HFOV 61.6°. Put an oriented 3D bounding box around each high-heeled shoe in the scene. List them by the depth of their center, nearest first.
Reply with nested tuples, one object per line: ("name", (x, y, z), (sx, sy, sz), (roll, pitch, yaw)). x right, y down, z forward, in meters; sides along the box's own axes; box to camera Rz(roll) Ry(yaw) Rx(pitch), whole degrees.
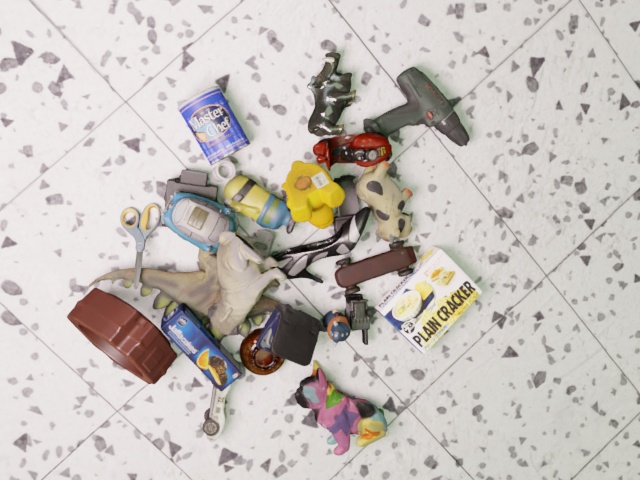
("high-heeled shoe", (-0.003, -0.004, 1.233), (0.145, 0.086, 0.248), (31, 105, -13))

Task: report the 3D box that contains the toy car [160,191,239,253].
("toy car", (-0.250, -0.042, 1.128), (0.161, 0.103, 0.109), (29, 81, -12))

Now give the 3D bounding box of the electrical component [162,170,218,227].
("electrical component", (-0.288, -0.089, 1.201), (0.115, 0.058, 0.134), (6, 96, -13))

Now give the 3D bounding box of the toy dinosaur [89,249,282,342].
("toy dinosaur", (-0.258, 0.121, 1.205), (0.471, 0.105, 0.198), (21, 92, -12))

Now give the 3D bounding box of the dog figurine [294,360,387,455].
("dog figurine", (0.047, 0.388, 1.290), (0.192, 0.108, 0.219), (-20, 97, -7))

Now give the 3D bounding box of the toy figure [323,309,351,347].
("toy figure", (0.040, 0.199, 1.241), (0.058, 0.154, 0.064), (-25, 99, -4))

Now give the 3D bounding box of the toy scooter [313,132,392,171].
("toy scooter", (0.060, -0.192, 1.182), (0.184, 0.135, 0.075), (3, 112, 20))

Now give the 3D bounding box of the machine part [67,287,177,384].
("machine part", (-0.410, 0.200, 1.123), (0.202, 0.200, 0.087), (19, 57, 27))

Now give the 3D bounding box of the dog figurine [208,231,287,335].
("dog figurine", (-0.188, 0.092, 1.106), (0.172, 0.121, 0.190), (42, 93, -16))

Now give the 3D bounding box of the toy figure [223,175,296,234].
("toy figure", (-0.134, -0.079, 1.219), (0.180, 0.082, 0.089), (24, 72, -4))

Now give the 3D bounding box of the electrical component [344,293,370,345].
("electrical component", (0.089, 0.192, 1.292), (0.048, 0.075, 0.119), (-2, 100, -10))

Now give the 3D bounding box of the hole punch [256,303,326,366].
("hole punch", (-0.070, 0.213, 1.208), (0.142, 0.092, 0.116), (28, 68, -23))

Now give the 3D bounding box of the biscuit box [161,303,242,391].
("biscuit box", (-0.254, 0.229, 1.153), (0.063, 0.059, 0.202), (-39, 109, -5))

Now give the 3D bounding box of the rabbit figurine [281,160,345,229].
("rabbit figurine", (-0.023, -0.090, 1.210), (0.122, 0.173, 0.162), (-38, 57, -5))

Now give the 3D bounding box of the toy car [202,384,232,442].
("toy car", (-0.235, 0.367, 1.252), (0.056, 0.073, 0.201), (9, 95, -10))

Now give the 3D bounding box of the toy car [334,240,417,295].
("toy car", (0.132, 0.064, 1.294), (0.202, 0.053, 0.089), (-20, 89, -4))

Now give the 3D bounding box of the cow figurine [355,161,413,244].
("cow figurine", (0.154, -0.076, 1.257), (0.127, 0.086, 0.194), (-51, 119, -17))

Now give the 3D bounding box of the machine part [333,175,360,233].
("machine part", (0.062, -0.084, 1.274), (0.084, 0.039, 0.138), (-4, 99, -4))

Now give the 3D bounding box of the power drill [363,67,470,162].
("power drill", (0.220, -0.270, 1.260), (0.207, 0.086, 0.232), (-34, 100, -1))

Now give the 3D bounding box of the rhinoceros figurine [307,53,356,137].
("rhinoceros figurine", (0.023, -0.327, 1.227), (0.112, 0.073, 0.190), (13, 96, 0))
